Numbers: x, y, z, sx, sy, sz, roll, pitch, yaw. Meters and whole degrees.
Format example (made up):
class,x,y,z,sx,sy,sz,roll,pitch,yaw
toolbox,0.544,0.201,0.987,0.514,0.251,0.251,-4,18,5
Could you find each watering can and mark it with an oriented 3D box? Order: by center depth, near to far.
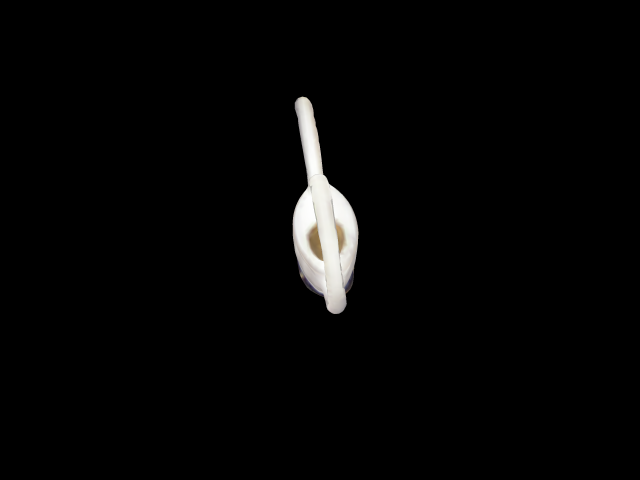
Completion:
class,x,y,z,sx,sy,sz,roll,pitch,yaw
watering can,0.003,-0.043,0.850,0.104,0.354,0.220,-8,-23,-3
